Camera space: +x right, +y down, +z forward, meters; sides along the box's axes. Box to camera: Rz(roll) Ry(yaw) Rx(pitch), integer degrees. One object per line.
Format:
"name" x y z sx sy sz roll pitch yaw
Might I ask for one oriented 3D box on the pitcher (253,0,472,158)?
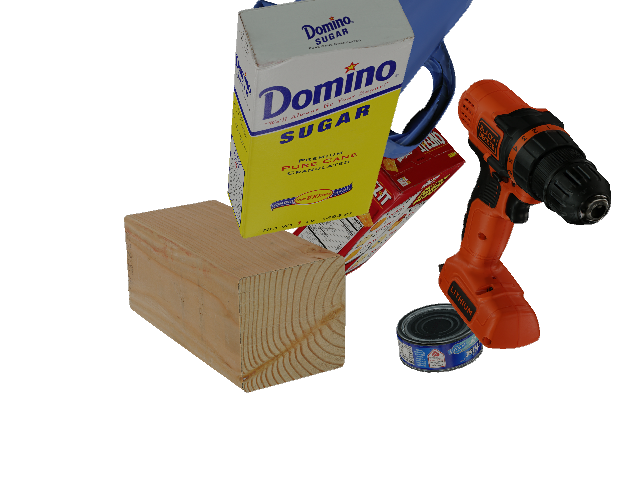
"pitcher" 0.057 -0.193 0.992 0.145 0.149 0.242 14 43 30

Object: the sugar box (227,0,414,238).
"sugar box" -0.005 -0.071 0.648 0.093 0.048 0.176 -13 -27 -14

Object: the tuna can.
"tuna can" 0.121 0.098 1.086 0.086 0.034 0.086 -9 23 4

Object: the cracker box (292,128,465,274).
"cracker box" 0.050 -0.032 1.257 0.214 0.072 0.163 -48 -12 35

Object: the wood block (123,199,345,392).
"wood block" -0.073 0.037 0.853 0.090 0.090 0.206 -11 19 -31

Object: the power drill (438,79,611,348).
"power drill" 0.153 -0.011 0.831 0.057 0.188 0.184 -4 33 -18
